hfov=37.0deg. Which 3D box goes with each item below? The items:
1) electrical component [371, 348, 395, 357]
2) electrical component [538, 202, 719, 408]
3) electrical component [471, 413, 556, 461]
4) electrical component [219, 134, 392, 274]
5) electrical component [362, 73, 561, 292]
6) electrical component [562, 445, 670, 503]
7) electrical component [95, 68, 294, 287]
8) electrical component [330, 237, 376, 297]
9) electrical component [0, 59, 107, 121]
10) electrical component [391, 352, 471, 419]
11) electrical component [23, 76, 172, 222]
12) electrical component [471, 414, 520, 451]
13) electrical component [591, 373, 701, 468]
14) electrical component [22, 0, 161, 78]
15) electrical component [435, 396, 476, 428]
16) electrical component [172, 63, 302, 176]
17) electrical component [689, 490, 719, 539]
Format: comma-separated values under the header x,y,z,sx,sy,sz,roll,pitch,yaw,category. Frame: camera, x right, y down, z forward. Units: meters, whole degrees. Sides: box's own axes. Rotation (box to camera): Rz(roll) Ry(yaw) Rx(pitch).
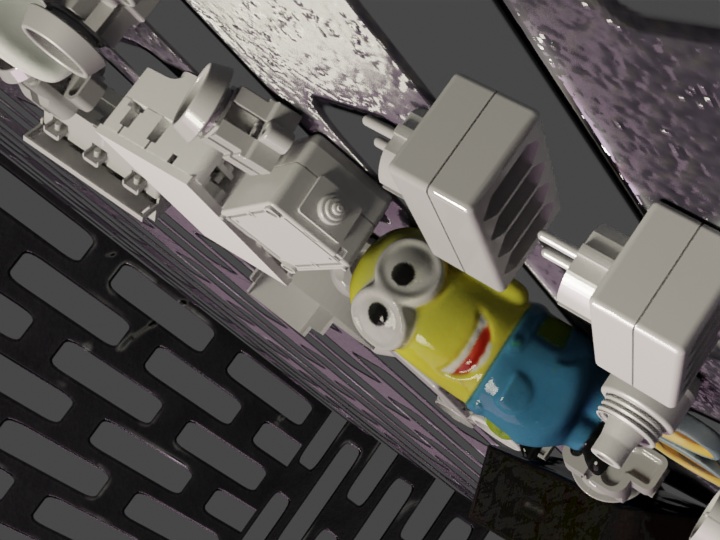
x,y,z,sx,sy,sz,roll,pitch,yaw,category
0.044,0.060,0.919,0.065,0.044,0.044,20,162,43,electrical component
0.103,0.007,0.421,0.076,0.047,0.083,32,170,22,electrical component
0.130,0.117,0.894,0.081,0.042,0.063,27,164,41,electrical component
-0.028,-0.040,0.630,0.062,0.061,0.096,39,162,-21,electrical component
0.033,-0.041,0.432,0.076,0.047,0.083,31,170,25,electrical component
0.174,0.129,0.745,0.078,0.058,0.057,31,167,25,electrical component
-0.091,-0.062,0.720,0.089,0.061,0.150,30,169,31,electrical component
0.000,0.000,0.766,0.043,0.043,0.062,36,172,-3,electrical component
-0.232,-0.152,0.795,0.078,0.058,0.057,28,171,40,electrical component
0.053,0.055,0.794,0.100,0.048,0.099,41,176,30,electrical component
-0.195,-0.103,0.860,0.121,0.078,0.063,34,141,10,electrical component
0.118,0.102,0.816,0.045,0.055,0.045,35,171,7,electrical component
0.143,0.072,0.556,0.043,0.062,0.043,35,171,7,electrical component
-0.144,-0.135,0.565,0.066,0.055,0.048,25,166,47,electrical component
0.112,0.123,0.972,0.079,0.044,0.077,33,170,13,electrical component
-0.070,-0.083,0.599,0.055,0.048,0.066,31,173,-19,electrical component
0.274,0.191,0.740,0.081,0.043,0.043,33,170,17,electrical component
